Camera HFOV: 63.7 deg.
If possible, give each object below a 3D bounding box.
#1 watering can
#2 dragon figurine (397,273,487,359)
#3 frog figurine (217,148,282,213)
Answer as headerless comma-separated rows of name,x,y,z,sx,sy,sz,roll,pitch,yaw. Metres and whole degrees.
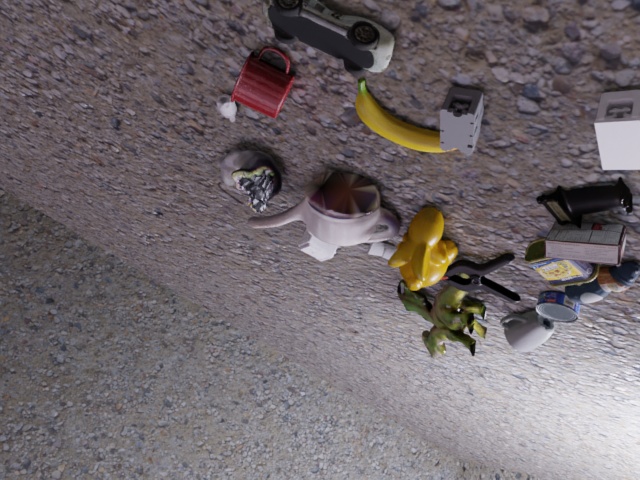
watering can,0.003,-0.056,1.114,0.348,0.106,0.220,6,153,3
dragon figurine,0.299,0.174,1.328,0.244,0.124,0.401,14,136,37
frog figurine,-0.159,-0.154,1.160,0.136,0.122,0.162,35,-170,-36
